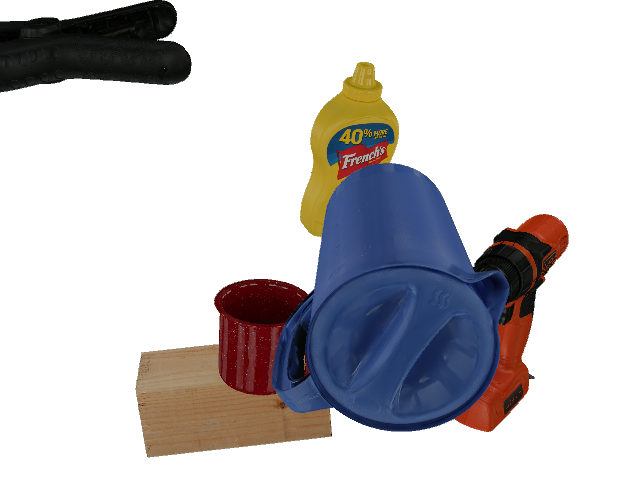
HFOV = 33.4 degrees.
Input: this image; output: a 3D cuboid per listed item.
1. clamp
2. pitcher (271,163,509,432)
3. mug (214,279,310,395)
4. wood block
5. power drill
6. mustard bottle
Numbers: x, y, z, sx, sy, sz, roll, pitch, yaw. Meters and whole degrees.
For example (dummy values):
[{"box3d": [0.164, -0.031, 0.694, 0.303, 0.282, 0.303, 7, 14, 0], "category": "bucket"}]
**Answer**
[{"box3d": [-0.162, -0.120, 0.658, 0.171, 0.039, 0.120, -1, 21, -2], "category": "clamp"}, {"box3d": [0.047, 0.034, 0.833, 0.149, 0.145, 0.243, 9, 24, -4], "category": "pitcher"}, {"box3d": [-0.047, 0.098, 1.011, 0.117, 0.081, 0.093, 24, 32, 36], "category": "mug"}, {"box3d": [-0.096, 0.173, 1.198, 0.206, 0.091, 0.090, -6, 23, -2], "category": "wood block"}, {"box3d": [0.167, 0.081, 0.991, 0.057, 0.188, 0.184, 24, 31, 26], "category": "power drill"}, {"box3d": [0.035, -0.098, 1.140, 0.096, 0.192, 0.058, -6, 32, -22], "category": "mustard bottle"}]
